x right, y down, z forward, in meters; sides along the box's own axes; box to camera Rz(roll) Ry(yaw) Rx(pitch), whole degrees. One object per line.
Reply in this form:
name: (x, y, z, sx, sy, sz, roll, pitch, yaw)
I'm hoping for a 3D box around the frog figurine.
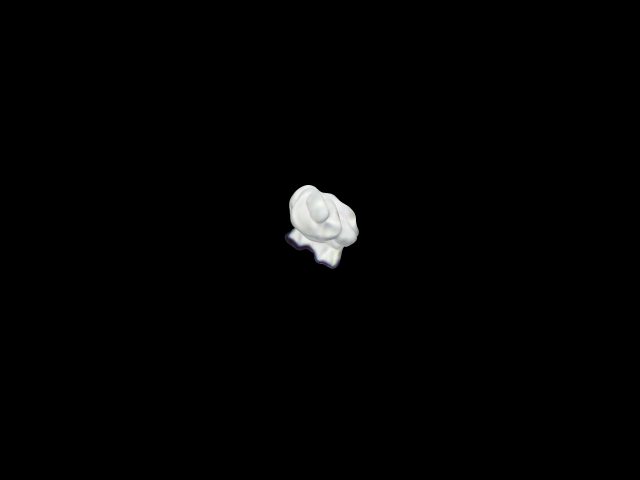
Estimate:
frog figurine: (0.003, -0.043, 0.850, 0.123, 0.140, 0.155, -27, -32, -19)
